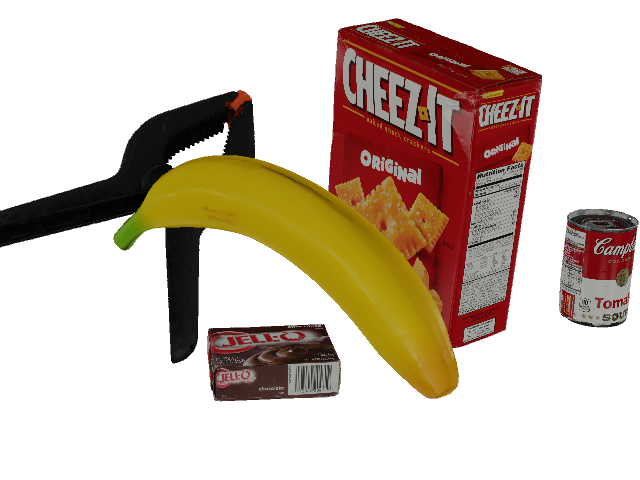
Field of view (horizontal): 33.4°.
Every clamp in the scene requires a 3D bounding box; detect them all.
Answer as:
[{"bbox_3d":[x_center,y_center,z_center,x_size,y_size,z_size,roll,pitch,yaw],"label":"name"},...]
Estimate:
[{"bbox_3d":[-0.101,-0.023,0.731,0.165,0.209,0.036,37,-30,13],"label":"clamp"}]

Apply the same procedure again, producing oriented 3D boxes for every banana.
[{"bbox_3d":[-0.013,0.004,0.505,0.198,0.070,0.037,24,23,28],"label":"banana"}]

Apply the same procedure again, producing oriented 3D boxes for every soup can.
[{"bbox_3d":[0.273,0.027,1.054,0.068,0.102,0.068,1,18,0],"label":"soup can"}]

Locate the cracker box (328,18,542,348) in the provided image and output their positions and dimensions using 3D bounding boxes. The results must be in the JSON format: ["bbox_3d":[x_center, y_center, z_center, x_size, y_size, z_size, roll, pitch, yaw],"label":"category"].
[{"bbox_3d":[0.078,-0.046,0.833,0.072,0.214,0.164,-17,33,-32],"label":"cracker box"}]

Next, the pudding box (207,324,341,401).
[{"bbox_3d":[-0.044,0.108,0.961,0.113,0.039,0.090,0,18,-9],"label":"pudding box"}]
